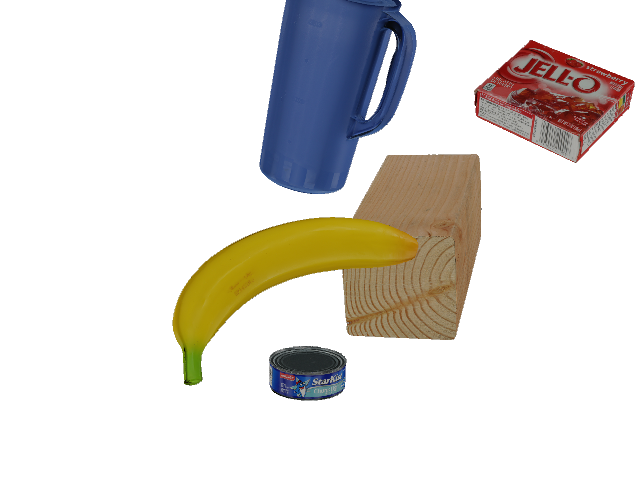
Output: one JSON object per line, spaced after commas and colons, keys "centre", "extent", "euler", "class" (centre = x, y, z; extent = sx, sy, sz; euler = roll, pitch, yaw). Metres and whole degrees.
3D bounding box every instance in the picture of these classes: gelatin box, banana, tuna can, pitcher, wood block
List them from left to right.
{"centre": [-0.025, 0.023, 0.709], "extent": [0.197, 0.069, 0.037], "euler": [-29, -5, -27], "class": "banana"}
{"centre": [-0.014, 0.146, 1.179], "extent": [0.086, 0.034, 0.086], "euler": [1, 14, -1], "class": "tuna can"}
{"centre": [0.011, -0.178, 1.250], "extent": [0.145, 0.243, 0.149], "euler": [8, 23, -13], "class": "pitcher"}
{"centre": [0.085, -0.001, 0.924], "extent": [0.091, 0.090, 0.206], "euler": [1, 23, 13], "class": "wood block"}
{"centre": [0.167, -0.103, 0.769], "extent": [0.089, 0.030, 0.073], "euler": [31, 57, 29], "class": "gelatin box"}
